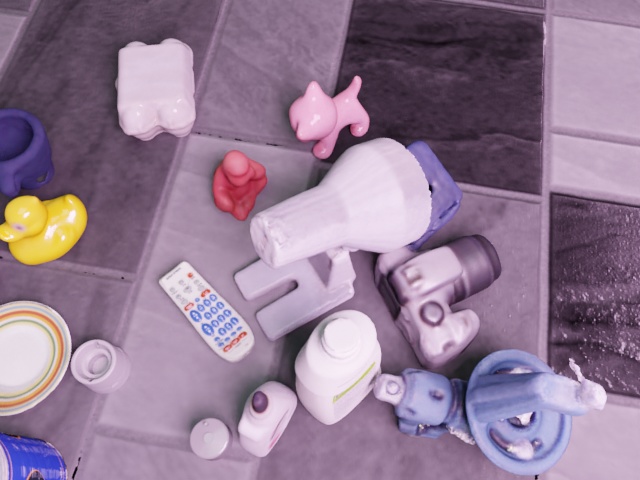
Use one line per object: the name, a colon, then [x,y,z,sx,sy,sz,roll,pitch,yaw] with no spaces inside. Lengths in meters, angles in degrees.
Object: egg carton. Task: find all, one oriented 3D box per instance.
egg carton: [-0.226,-0.211,0.795,0.107,0.069,0.150,-7,67,-4]

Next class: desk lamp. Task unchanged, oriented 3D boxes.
desk lamp: [0.006,0.002,0.627,0.203,0.213,0.117,-30,70,-13]

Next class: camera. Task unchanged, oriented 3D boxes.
camera: [0.150,0.056,0.668,0.137,0.101,0.143,-24,69,-11]

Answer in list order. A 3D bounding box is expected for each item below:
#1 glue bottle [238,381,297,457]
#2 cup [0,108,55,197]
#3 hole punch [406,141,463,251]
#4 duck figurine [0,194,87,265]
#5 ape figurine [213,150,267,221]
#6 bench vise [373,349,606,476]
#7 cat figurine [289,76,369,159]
glue bottle: [-0.055,0.173,0.573,0.037,0.173,0.078,25,68,10]
cup: [-0.379,-0.094,0.727,0.092,0.095,0.117,-12,67,-6]
hole punch: [0.121,-0.055,0.721,0.101,0.091,0.109,42,72,16]
duck figurine: [-0.345,-0.025,0.703,0.105,0.086,0.077,-40,73,-16]
ape figurine: [-0.105,-0.080,0.727,0.078,0.092,0.076,-24,69,-11]
bench vise: [0.163,0.168,0.554,0.207,0.220,0.121,-7,67,-4]
cat figurine: [0.008,-0.169,0.754,0.128,0.118,0.067,-38,72,-16]
